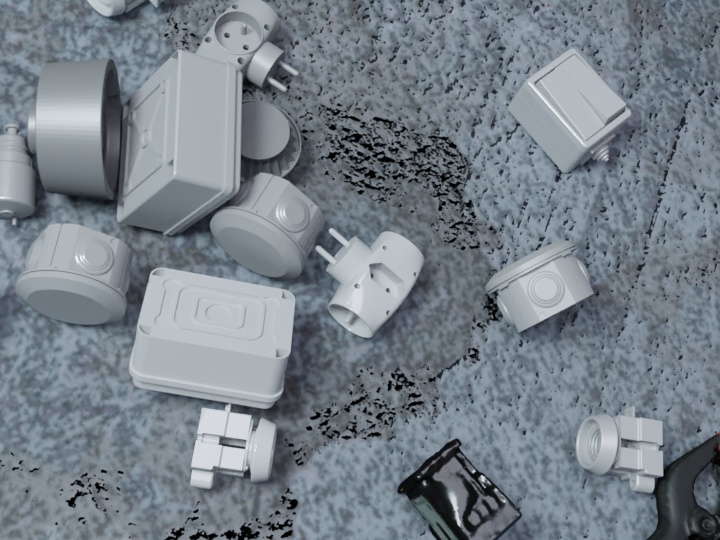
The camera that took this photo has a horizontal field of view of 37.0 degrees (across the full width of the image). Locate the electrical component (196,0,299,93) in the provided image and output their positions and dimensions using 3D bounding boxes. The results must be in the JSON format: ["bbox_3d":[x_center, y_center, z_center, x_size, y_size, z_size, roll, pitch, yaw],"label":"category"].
[{"bbox_3d":[-0.090,-0.179,0.906,0.079,0.044,0.077,33,68,1],"label":"electrical component"}]

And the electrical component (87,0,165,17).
[{"bbox_3d":[-0.202,-0.249,0.902,0.057,0.058,0.078,-41,82,-24],"label":"electrical component"}]

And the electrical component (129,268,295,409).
[{"bbox_3d":[-0.109,0.052,0.800,0.113,0.057,0.078,11,39,-8],"label":"electrical component"}]

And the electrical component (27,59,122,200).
[{"bbox_3d":[-0.220,-0.108,0.824,0.060,0.108,0.108,1,71,-5],"label":"electrical component"}]

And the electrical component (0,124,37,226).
[{"bbox_3d":[-0.272,-0.076,0.835,0.040,0.040,0.078,1,71,-11],"label":"electrical component"}]

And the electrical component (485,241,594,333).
[{"bbox_3d":[0.146,0.013,0.868,0.080,0.080,0.051,-25,83,-18],"label":"electrical component"}]

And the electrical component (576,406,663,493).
[{"bbox_3d":[0.206,0.140,0.853,0.055,0.048,0.066,11,69,-16],"label":"electrical component"}]

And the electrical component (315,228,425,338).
[{"bbox_3d":[0.000,0.000,0.857,0.079,0.043,0.077,41,68,-11],"label":"electrical component"}]

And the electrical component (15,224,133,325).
[{"bbox_3d":[-0.210,0.005,0.799,0.080,0.080,0.051,11,63,-7],"label":"electrical component"}]

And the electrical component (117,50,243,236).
[{"bbox_3d":[-0.140,-0.096,0.828,0.056,0.109,0.108,12,67,-33],"label":"electrical component"}]

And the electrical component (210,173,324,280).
[{"bbox_3d":[-0.072,-0.033,0.840,0.080,0.080,0.051,29,63,0],"label":"electrical component"}]

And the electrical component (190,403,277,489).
[{"bbox_3d":[-0.092,0.131,0.796,0.055,0.048,0.066,8,69,0],"label":"electrical component"}]

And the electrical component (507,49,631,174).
[{"bbox_3d":[0.188,-0.135,0.938,0.062,0.061,0.096,-37,81,-21],"label":"electrical component"}]
